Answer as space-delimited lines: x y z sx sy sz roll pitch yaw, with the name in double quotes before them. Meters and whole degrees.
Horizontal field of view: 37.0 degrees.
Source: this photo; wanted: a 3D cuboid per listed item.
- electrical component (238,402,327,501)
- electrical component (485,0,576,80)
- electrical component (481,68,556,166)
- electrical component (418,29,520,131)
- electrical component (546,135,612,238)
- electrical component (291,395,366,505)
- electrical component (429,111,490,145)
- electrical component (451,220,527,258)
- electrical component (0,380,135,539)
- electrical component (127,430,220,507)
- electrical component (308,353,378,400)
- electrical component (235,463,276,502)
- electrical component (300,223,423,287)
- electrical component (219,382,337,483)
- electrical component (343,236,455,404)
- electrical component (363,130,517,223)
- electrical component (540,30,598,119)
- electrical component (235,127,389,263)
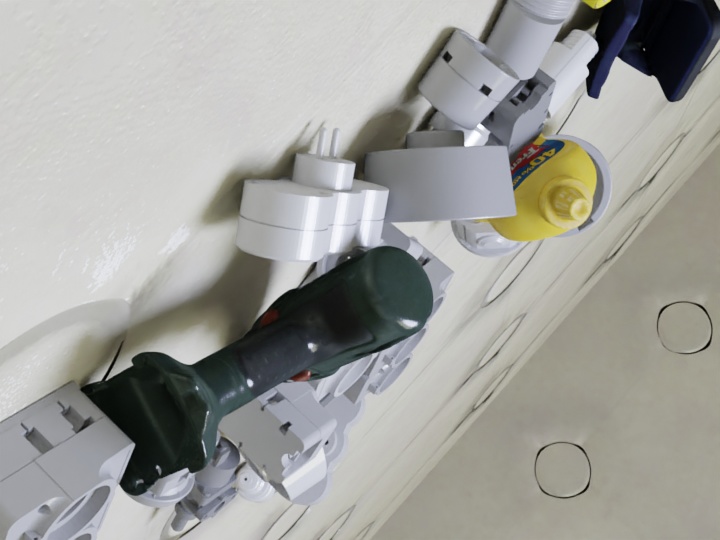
"electrical component" -0.069 0.147 0.929 0.064 0.099 0.099 -38 163 -17
"electrical component" 0.123 -0.181 0.768 0.043 0.043 0.081 -36 160 -42
"electrical component" 0.111 -0.127 0.842 0.050 0.056 0.089 -45 165 -14
"electrical component" 0.073 -0.129 0.734 0.047 0.055 0.055 -50 166 20
"electrical component" 0.217 -0.092 1.149 0.108 0.108 0.060 -55 171 19
"electrical component" -0.041 0.175 1.109 0.073 0.052 0.138 62 51 -75
"electrical component" 0.066 -0.095 0.816 0.055 0.045 0.045 -52 165 11
"electrical component" 0.125 -0.056 1.017 0.080 0.080 0.051 -47 160 -10
"electrical component" -0.196 0.150 0.631 0.089 0.062 0.150 -33 158 -47
"electrical component" -0.138 0.129 0.756 0.078 0.058 0.057 -27 151 -55
"electrical component" -0.025 0.073 0.949 0.089 0.056 0.050 -39 162 -34
"electrical component" -0.108 0.215 1.092 0.040 0.040 0.078 -48 165 -6
"electrical component" 0.000 0.000 0.848 0.089 0.050 0.056 -51 165 6
"electrical component" -0.070 0.113 0.851 0.056 0.089 0.050 -27 154 -55
"electrical component" 0.026 0.053 1.034 0.089 0.062 0.150 -37 161 -39
"electrical component" 0.053 -0.065 0.746 0.108 0.108 0.060 -12 100 -67
"electrical component" 0.175 -0.176 0.934 0.081 0.043 0.043 -49 165 -3
"electrical component" -0.024 -0.050 0.656 0.138 0.052 0.073 -15 117 -66
